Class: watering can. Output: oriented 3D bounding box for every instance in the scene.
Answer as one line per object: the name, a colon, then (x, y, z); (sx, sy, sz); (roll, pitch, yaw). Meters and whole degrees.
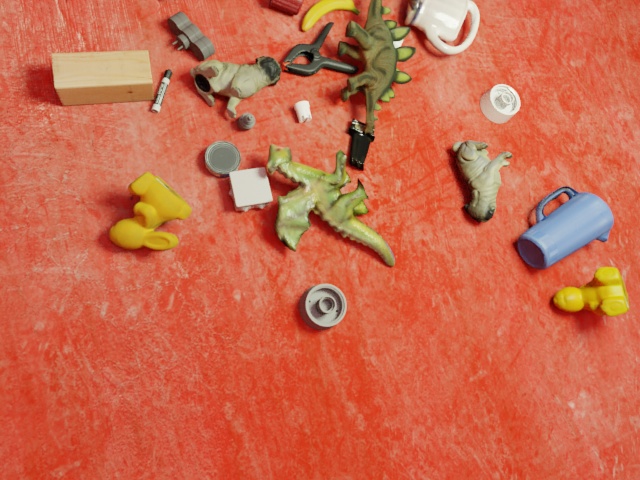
watering can: (0.376, -0.707, 1.530); (0.224, 0.353, 0.102); (21, -19, -8)

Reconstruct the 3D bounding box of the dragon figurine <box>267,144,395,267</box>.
dragon figurine: (0.004, -0.063, 1.246); (0.244, 0.409, 0.122); (-29, 5, -11)
